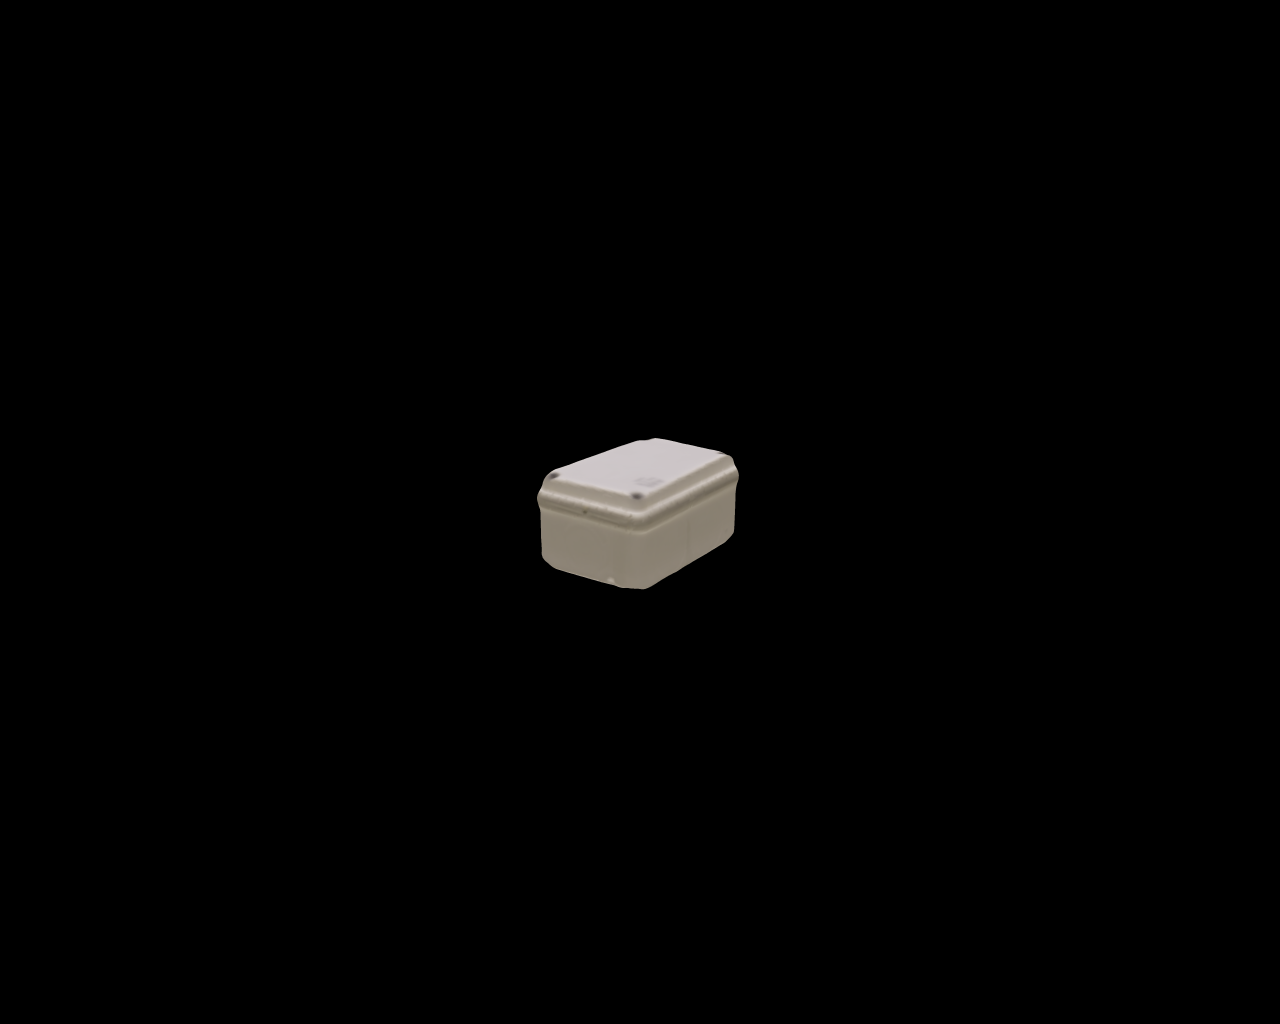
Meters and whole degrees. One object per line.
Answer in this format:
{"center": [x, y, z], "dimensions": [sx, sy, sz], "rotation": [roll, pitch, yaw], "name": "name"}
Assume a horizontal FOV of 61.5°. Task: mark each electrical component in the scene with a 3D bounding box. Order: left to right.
{"center": [0.001, -0.003, 0.650], "dimensions": [0.078, 0.057, 0.113], "rotation": [14, 24, 33], "name": "electrical component"}
